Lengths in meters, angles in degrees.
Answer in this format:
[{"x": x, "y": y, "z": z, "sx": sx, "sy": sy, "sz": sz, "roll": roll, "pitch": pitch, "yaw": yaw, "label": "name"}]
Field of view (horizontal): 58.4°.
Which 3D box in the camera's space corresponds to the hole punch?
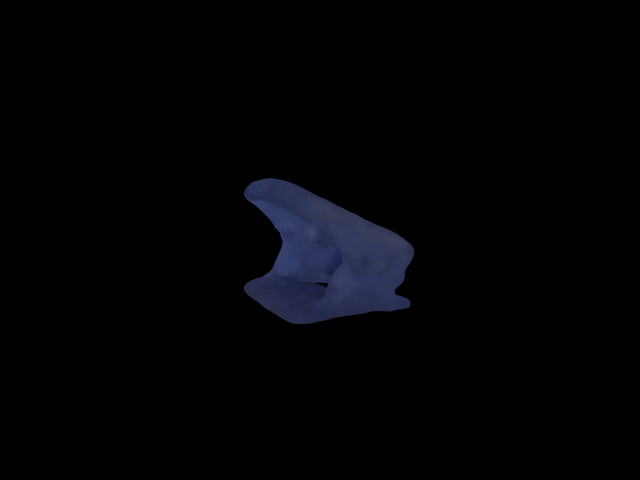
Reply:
[{"x": 0.004, "y": 0.001, "z": 0.400, "sx": 0.101, "sy": 0.091, "sz": 0.108, "roll": -5, "pitch": 11, "yaw": -28, "label": "hole punch"}]
